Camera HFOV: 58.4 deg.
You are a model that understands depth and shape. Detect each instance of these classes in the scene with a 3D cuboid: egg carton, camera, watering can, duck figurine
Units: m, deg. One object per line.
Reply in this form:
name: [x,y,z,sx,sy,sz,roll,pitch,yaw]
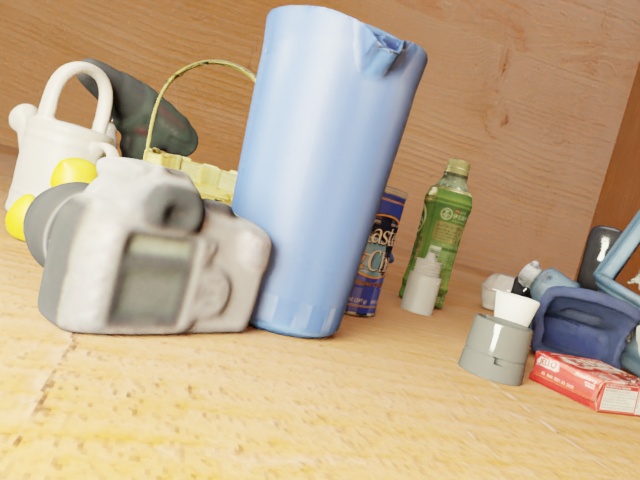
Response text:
egg carton: [0.370,0.108,1.049,0.150,0.069,0.107,16,3,19]
camera: [-0.125,-0.004,0.388,0.136,0.101,0.144,18,4,39]
watering can: [-0.309,-0.120,0.690,0.172,0.194,0.101,15,3,3]
duck figurine: [-0.245,-0.038,0.553,0.077,0.086,0.105,16,4,21]

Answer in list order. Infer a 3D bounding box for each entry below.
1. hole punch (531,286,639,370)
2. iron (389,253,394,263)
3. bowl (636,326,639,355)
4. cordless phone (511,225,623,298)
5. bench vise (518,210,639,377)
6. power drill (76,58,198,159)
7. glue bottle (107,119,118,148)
hole punch: [0.299,0.100,0.667,0.108,0.091,0.101,16,3,12]
iron: [0.032,-0.029,1.180,0.258,0.141,0.118,15,3,-11]
bowl: [0.374,0.137,0.527,0.167,0.075,0.167,15,3,-1]
cordless phone: [0.379,0.060,0.880,0.147,0.185,0.094,17,4,26]
bench vise: [0.365,0.048,0.714,0.207,0.220,0.122,16,3,10]
power drill: [-0.272,-0.125,0.823,0.075,0.208,0.230,17,4,25]
glue bottle: [-0.383,-0.148,1.014,0.037,0.173,0.078,15,3,3]
